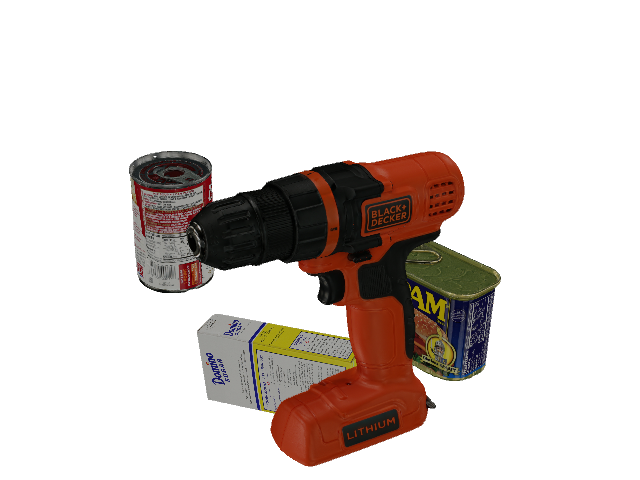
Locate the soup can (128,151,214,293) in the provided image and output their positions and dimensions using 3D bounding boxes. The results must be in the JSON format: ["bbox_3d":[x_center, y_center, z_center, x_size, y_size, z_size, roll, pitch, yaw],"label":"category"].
[{"bbox_3d":[-0.123,-0.015,0.895,0.068,0.102,0.068,1,28,-1],"label":"soup can"}]

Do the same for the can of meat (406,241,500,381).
[{"bbox_3d":[0.090,0.055,0.861,0.057,0.084,0.102,-22,35,-39],"label":"can of meat"}]

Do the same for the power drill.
[{"bbox_3d":[0.006,0.044,0.663,0.184,0.188,0.057,-13,28,-27],"label":"power drill"}]

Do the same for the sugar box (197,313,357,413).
[{"bbox_3d":[-0.038,0.135,1.108,0.176,0.093,0.048,11,33,24],"label":"sugar box"}]
